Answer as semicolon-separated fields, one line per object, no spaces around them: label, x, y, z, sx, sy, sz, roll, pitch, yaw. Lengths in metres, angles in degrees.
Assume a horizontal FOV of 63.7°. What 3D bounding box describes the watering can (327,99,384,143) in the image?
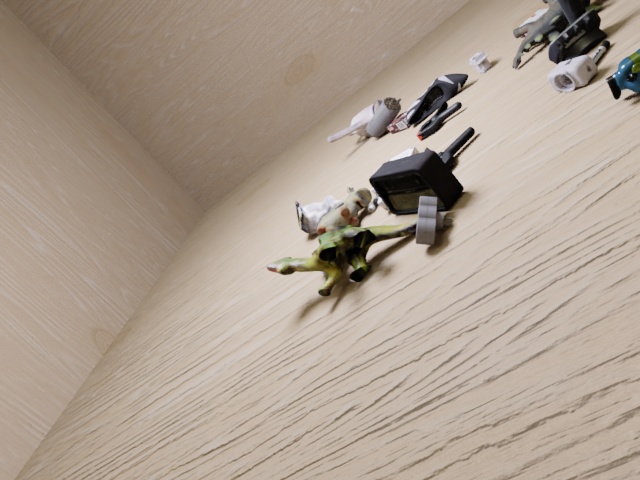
watering can;0.190;-0.500;2.199;0.221;0.104;0.353;-28;4;41

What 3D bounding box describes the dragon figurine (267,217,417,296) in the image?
dragon figurine;0.063;0.003;1.283;0.411;0.120;0.246;-25;23;-4

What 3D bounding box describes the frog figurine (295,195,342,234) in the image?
frog figurine;0.005;-0.086;1.710;0.159;0.122;0.138;-7;6;-7
